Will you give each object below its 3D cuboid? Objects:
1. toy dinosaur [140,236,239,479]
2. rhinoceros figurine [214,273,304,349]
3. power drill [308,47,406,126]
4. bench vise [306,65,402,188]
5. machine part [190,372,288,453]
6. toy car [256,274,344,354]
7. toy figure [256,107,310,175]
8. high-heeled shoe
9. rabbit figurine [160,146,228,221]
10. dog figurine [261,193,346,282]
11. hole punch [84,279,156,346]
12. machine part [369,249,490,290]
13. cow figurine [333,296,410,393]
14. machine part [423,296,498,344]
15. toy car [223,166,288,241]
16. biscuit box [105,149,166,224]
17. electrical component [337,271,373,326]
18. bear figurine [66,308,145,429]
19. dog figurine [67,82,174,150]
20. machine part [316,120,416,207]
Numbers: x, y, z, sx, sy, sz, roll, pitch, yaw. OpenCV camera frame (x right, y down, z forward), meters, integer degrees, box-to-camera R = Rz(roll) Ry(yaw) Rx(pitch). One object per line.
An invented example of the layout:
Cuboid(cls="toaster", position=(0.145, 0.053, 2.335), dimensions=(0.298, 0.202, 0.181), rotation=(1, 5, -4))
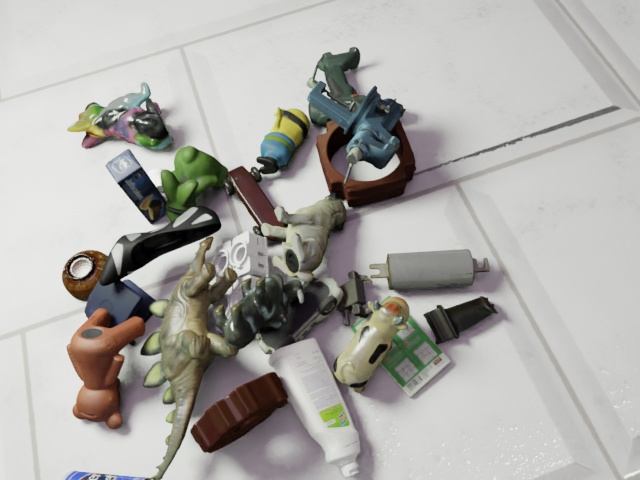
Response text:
Cuboid(cls="toy dinosaur", position=(-0.250, 0.202, 1.015), dimensions=(0.199, 0.105, 0.471), rotation=(-24, 52, 36))
Cuboid(cls="rhinoceros figurine", position=(-0.104, 0.123, 0.990), dimensions=(0.190, 0.073, 0.112), rotation=(-38, 105, -42))
Cuboid(cls="power drill", position=(0.081, -0.368, 1.324), dimensions=(0.232, 0.086, 0.207), rotation=(-9, 71, 2))
Cuboid(cls="bench vise", position=(0.064, -0.257, 1.136), dimensions=(0.241, 0.129, 0.223), rotation=(34, 62, 0))
Cuboid(cls="machine part", position=(-0.140, 0.308, 0.954), dimensions=(0.179, 0.179, 0.056), rotation=(-32, 70, -11))
Cuboid(cls="toy car", position=(-0.041, 0.153, 1.079), dimensions=(0.202, 0.056, 0.074), rotation=(-43, 62, -4))
Cuboid(cls="toy figure", position=(-0.086, -0.231, 1.263), dimensions=(0.089, 0.082, 0.180), rotation=(23, 59, -6))
Cuboid(cls="high-heeled shoe", position=(-0.314, 0.020, 1.082), dimensions=(0.145, 0.086, 0.249), rotation=(22, 61, 25))
Cuboid(cls="rabbit figurine", position=(-0.288, -0.112, 1.196), dimensions=(0.121, 0.159, 0.170), rotation=(16, 81, 1))
Cuboid(cls="dog figurine", position=(-0.001, -0.006, 1.122), dimensions=(0.190, 0.121, 0.172), rotation=(-13, 81, -35))
Cuboid(cls="hole punch", position=(-0.418, 0.137, 1.106), dimensions=(0.142, 0.092, 0.116), rotation=(33, 75, 14))
Cuboid(cls="machine part", position=(0.223, 0.061, 1.100), dimensions=(0.243, 0.079, 0.079), rotation=(-2, 64, 2))
Cuboid(cls="cow figurine", position=(0.098, 0.187, 1.006), dimensions=(0.086, 0.127, 0.195), rotation=(35, 79, 17))
Cuboid(cls="machine part", position=(0.282, 0.152, 1.074), dimensions=(0.139, 0.039, 0.084), rotation=(-20, 59, -4))
Cuboid(cls="toy car", position=(-0.142, -0.081, 1.209), dimensions=(0.089, 0.053, 0.202), rotation=(-31, 70, -16))
Cuboid(cls="biscuit box", position=(-0.387, -0.110, 1.157), dimensions=(0.063, 0.202, 0.059), rotation=(-37, 69, -11))
Cuboid(cls="electrical component", position=(0.073, 0.116, 1.094), dimensions=(0.045, 0.078, 0.102), rotation=(16, 49, -35))
Cuboid(cls="bear figurine", position=(-0.411, 0.251, 1.033), dimensions=(0.120, 0.195, 0.132), rotation=(8, 25, 16))
Cuboid(cls="dog figurine", position=(-0.487, -0.271, 1.300), dimensions=(0.219, 0.108, 0.191), rotation=(-25, 68, -3))
Cuboid(cls="machine part", position=(0.102, -0.184, 1.223), dimensions=(0.201, 0.087, 0.201), rotation=(-15, 64, -2))
